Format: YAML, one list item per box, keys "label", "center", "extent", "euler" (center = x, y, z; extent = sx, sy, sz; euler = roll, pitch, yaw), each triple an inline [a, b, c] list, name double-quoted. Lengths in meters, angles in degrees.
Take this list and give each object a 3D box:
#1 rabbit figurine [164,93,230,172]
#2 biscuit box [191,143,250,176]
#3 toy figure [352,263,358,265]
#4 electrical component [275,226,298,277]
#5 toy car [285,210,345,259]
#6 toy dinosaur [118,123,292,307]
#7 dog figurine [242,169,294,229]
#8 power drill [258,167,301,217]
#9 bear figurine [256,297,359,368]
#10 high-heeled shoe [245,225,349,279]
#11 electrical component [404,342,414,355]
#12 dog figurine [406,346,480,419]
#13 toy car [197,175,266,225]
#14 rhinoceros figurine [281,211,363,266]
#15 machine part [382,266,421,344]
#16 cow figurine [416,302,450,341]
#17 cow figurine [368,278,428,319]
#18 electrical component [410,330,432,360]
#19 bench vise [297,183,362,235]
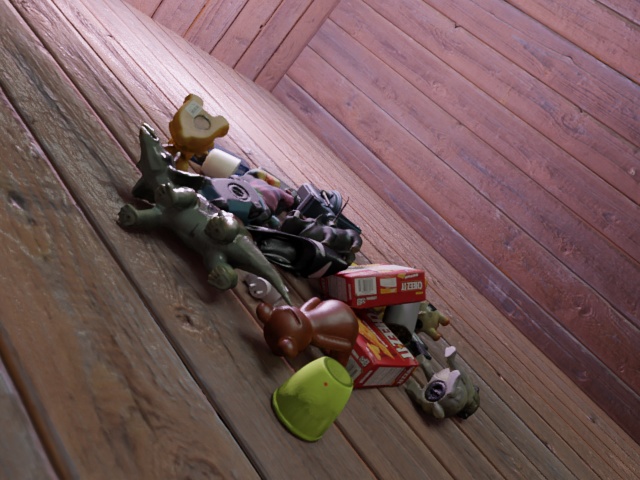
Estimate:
- label: "rabbit figurine"
  center: [-0.308, -0.226, 1.252]
  extent: [0.122, 0.173, 0.162]
  euler: [34, 60, -20]
- label: "biscuit box"
  center: [-0.283, -0.220, 1.436]
  extent: [0.202, 0.059, 0.063]
  euler: [27, 18, -40]
- label: "toy figure"
  center: [0.117, 0.105, 1.441]
  extent: [0.089, 0.082, 0.180]
  euler: [27, 13, 34]
- label: "electrical component"
  center: [-0.070, 0.025, 1.255]
  extent: [0.115, 0.058, 0.134]
  euler: [38, 14, -1]
- label: "toy car"
  center: [-0.003, -0.004, 1.311]
  extent: [0.202, 0.053, 0.089]
  euler: [38, -13, 15]
- label: "toy dinosaur"
  center: [-0.196, -0.022, 0.936]
  extent: [0.405, 0.131, 0.192]
  euler: [41, 16, 3]
- label: "dog figurine"
  center: [-0.170, -0.101, 1.285]
  extent: [0.192, 0.108, 0.219]
  euler: [47, 18, 20]
- label: "power drill"
  center: [-0.110, -0.121, 1.539]
  extent: [0.232, 0.086, 0.207]
  euler: [39, 18, 0]
- label: "bear figurine"
  center: [-0.027, 0.164, 0.898]
  extent: [0.196, 0.131, 0.120]
  euler: [-7, 45, -46]
- label: "high-heeled shoe"
  center: [-0.070, 0.015, 1.085]
  extent: [0.249, 0.086, 0.145]
  euler: [7, -16, 13]
- label: "electrical component"
  center: [0.175, 0.245, 1.252]
  extent: [0.078, 0.045, 0.102]
  euler: [-18, 52, -39]
- label: "dog figurine"
  center: [0.287, 0.348, 1.151]
  extent: [0.190, 0.121, 0.172]
  euler: [52, 43, -25]
- label: "toy car"
  center: [-0.199, -0.066, 1.109]
  extent: [0.161, 0.103, 0.109]
  euler: [-8, 53, -52]
- label: "rhinoceros figurine"
  center: [0.007, -0.009, 1.210]
  extent: [0.190, 0.073, 0.112]
  euler: [14, 48, -11]
- label: "machine part"
  center: [0.193, 0.152, 1.246]
  extent: [0.079, 0.079, 0.243]
  euler: [37, 48, -13]
- label: "cow figurine"
  center: [0.238, 0.190, 1.425]
  extent: [0.127, 0.085, 0.195]
  euler: [44, -12, -18]
- label: "cow figurine"
  center: [0.191, 0.135, 1.379]
  extent: [0.098, 0.167, 0.068]
  euler: [37, -27, 63]
- label: "electrical component"
  center: [0.226, 0.260, 1.317]
  extent: [0.074, 0.047, 0.119]
  euler: [29, 18, -37]
- label: "bench vise"
  center: [0.036, -0.063, 1.452]
  extent: [0.240, 0.129, 0.224]
  euler: [31, 4, -36]
